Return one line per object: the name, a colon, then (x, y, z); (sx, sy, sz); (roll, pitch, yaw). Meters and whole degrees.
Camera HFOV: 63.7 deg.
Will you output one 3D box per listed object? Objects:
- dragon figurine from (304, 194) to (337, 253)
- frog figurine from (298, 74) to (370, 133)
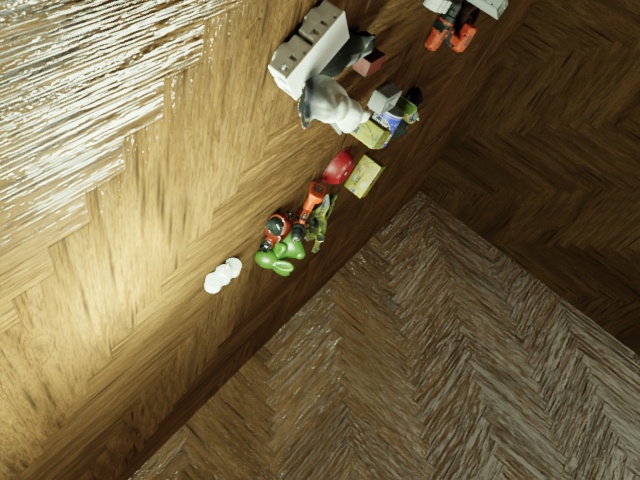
dragon figurine: (0.006, -0.106, 2.114); (0.122, 0.248, 0.401); (28, -45, -1)
frog figurine: (0.038, -0.295, 1.122); (0.159, 0.121, 0.139); (0, 17, -13)
